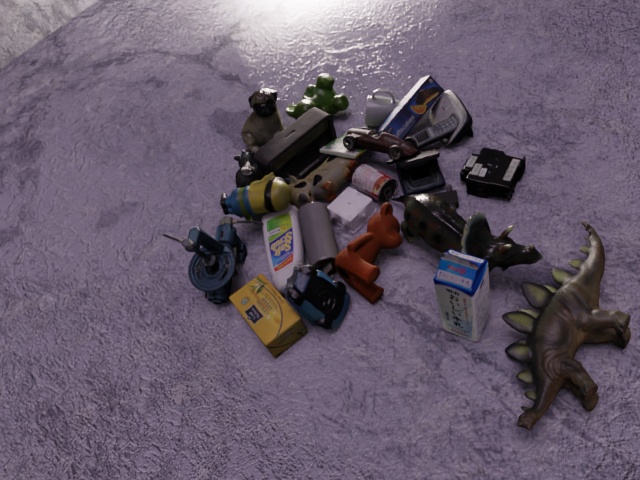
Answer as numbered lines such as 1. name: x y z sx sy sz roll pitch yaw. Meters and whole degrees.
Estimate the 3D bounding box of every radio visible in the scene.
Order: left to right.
1. radio: -0.059 -0.240 1.455 0.229 0.131 0.073 -40 52 -15

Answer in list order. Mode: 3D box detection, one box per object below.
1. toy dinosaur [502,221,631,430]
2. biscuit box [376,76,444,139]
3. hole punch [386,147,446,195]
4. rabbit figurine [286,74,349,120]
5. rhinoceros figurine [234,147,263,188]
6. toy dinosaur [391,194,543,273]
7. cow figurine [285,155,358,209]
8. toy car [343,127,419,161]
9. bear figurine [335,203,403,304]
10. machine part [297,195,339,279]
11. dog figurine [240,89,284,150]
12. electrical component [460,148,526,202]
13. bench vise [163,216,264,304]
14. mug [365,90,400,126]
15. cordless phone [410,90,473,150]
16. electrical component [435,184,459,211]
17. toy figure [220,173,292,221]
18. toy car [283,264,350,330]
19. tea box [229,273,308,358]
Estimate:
1. toy dinosaur: 0.458 0.145 0.989 0.199 0.104 0.471 22 58 36
2. biscuit box: 0.240 -0.342 1.438 0.202 0.062 0.059 -50 14 -1
3. hole punch: 0.247 -0.173 1.338 0.142 0.092 0.116 -18 20 9
4. rabbit figurine: -0.028 -0.386 1.546 0.159 0.121 0.170 -20 16 39
5. rhinoceros figurine: -0.198 -0.190 1.475 0.073 0.112 0.190 -20 29 9
6. toy dinosaur: 0.257 -0.030 1.138 0.131 0.192 0.405 -38 52 -15
7. cow figurine: -0.004 -0.150 1.395 0.127 0.085 0.195 31 64 37
8. toy car: 0.153 -0.249 1.362 0.202 0.053 0.089 20 34 33
9. bear figurine: 0.130 0.023 1.193 0.196 0.120 0.132 -40 54 -21
10. machine part: -0.003 -0.004 1.272 0.079 0.079 0.243 -18 57 5
11. dog figurine: -0.183 -0.354 1.552 0.172 0.190 0.121 -4 52 18
12. electrical component: 0.406 -0.158 1.276 0.134 0.058 0.115 19 59 31
13. bench vise: -0.247 0.026 1.252 0.129 0.240 0.223 8 72 21
14. mug: 0.184 -0.367 1.495 0.107 0.109 0.081 7 43 6
15. cordless phone: 0.297 -0.299 1.414 0.184 0.088 0.147 -23 50 7
16. electrical component: 0.298 -0.094 1.285 0.063 0.021 0.094 -8 51 14
17. toy figure: -0.157 -0.097 1.328 0.180 0.082 0.089 -13 57 9
18. toy car: -0.022 0.122 1.158 0.103 0.161 0.109 -9 51 53
19. tea box: -0.115 0.165 1.193 0.098 0.068 0.170 -38 51 -13
